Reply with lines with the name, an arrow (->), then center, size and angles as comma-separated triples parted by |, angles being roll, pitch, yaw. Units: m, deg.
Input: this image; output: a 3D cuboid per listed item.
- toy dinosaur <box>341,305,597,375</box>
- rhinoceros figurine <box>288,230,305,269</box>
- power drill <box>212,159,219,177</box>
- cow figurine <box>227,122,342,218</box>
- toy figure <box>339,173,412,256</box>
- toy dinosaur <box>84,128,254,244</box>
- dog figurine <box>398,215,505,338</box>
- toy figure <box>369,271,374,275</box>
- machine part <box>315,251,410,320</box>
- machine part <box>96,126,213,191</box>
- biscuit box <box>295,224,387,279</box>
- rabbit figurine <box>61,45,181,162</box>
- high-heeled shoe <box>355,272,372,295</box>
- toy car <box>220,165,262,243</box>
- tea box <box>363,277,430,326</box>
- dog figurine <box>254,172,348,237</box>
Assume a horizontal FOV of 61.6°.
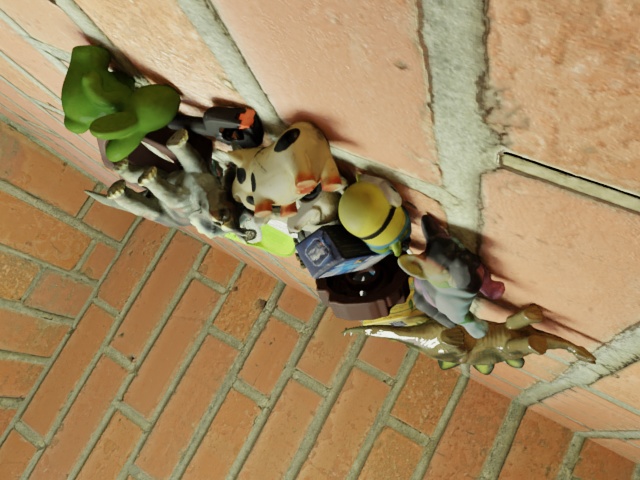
toy dinosaur -> 0.257, 0.185, 1.009 | 0.472, 0.105, 0.198 | 8, 149, 18
rhinoceros figurine -> -0.002, -0.003, 1.055 | 0.112, 0.073, 0.190 | -12, 162, -7
power drill -> -0.257, -0.124, 1.245 | 0.232, 0.086, 0.207 | 22, 164, 25
cow figurine -> -0.062, -0.096, 0.735 | 0.085, 0.127, 0.195 | 3, 161, -38
toy figure -> 0.085, -0.025, 0.776 | 0.082, 0.089, 0.180 | 15, 163, 23
toy dinosaur -> -0.248, -0.072, 0.934 | 0.405, 0.131, 0.192 | -1, 144, 47
dog figurine -> 0.185, 0.049, 0.842 | 0.219, 0.108, 0.192 | 41, 167, -34
toy figure -> 0.104, 0.041, 1.138 | 0.155, 0.064, 0.058 | 30, -152, 16
machine part -> 0.079, 0.066, 0.959 | 0.180, 0.179, 0.056 | 20, 145, 39
machine part -> -0.308, -0.165, 1.017 | 0.201, 0.087, 0.201 | 22, 152, -2
biscuit box -> 0.043, 0.014, 0.842 | 0.063, 0.059, 0.202 | 59, -155, 14
rabbit figurine -> -0.308, -0.211, 0.832 | 0.170, 0.159, 0.121 | 11, 156, 11
high-heeled shoe -> 0.171, 0.119, 1.290 | 0.145, 0.086, 0.248 | 15, 167, 42
toy car -> -0.167, -0.073, 1.150 | 0.201, 0.056, 0.074 | 79, 171, -49
tea box -> 0.180, 0.141, 1.143 | 0.068, 0.098, 0.170 | 35, 141, -31
dog figurine -> 0.015, -0.051, 0.850 | 0.173, 0.121, 0.190 | 9, 172, 43
